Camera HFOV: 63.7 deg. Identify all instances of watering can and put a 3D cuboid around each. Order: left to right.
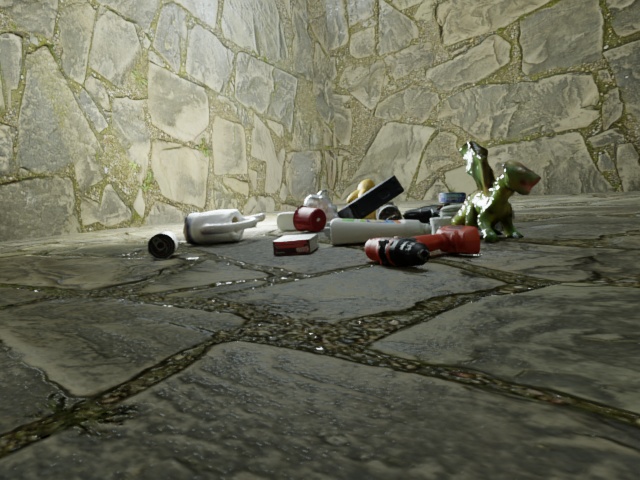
[{"bbox_3d":[-0.305,-0.048,1.670,0.224,0.103,0.349,-5,6,8],"label":"watering can"}]

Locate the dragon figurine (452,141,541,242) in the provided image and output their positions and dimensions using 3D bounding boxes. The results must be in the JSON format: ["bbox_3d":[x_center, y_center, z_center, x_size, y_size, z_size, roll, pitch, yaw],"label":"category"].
[{"bbox_3d":[0.386,-0.120,1.243,0.122,0.241,0.412,-10,8,-13],"label":"dragon figurine"}]

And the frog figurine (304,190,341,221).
[{"bbox_3d":[0.006,-0.096,1.905,0.122,0.135,0.163,10,37,-28],"label":"frog figurine"}]
